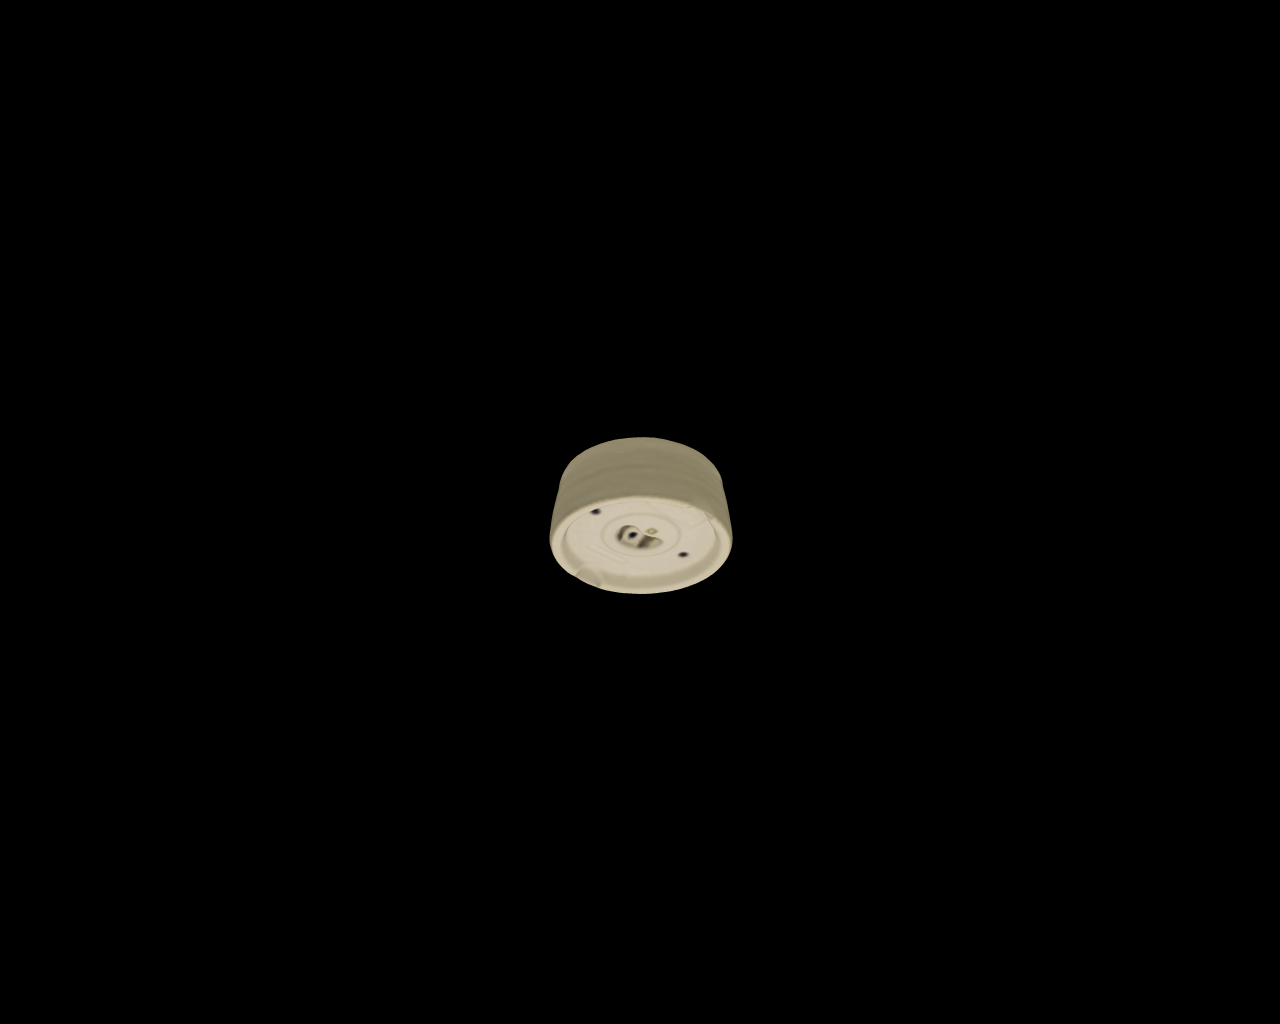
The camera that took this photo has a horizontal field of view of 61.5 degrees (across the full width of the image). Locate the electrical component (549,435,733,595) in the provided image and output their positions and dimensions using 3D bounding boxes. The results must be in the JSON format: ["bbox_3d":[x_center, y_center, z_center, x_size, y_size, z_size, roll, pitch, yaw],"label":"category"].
[{"bbox_3d":[0.001,-0.003,0.650,0.108,0.060,0.108,0,-35,0],"label":"electrical component"}]
